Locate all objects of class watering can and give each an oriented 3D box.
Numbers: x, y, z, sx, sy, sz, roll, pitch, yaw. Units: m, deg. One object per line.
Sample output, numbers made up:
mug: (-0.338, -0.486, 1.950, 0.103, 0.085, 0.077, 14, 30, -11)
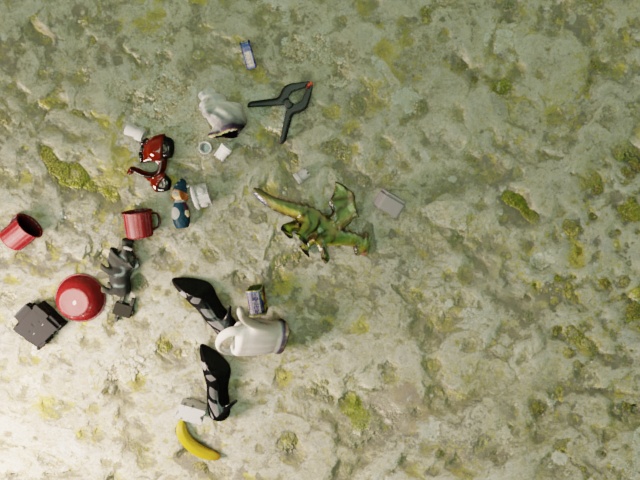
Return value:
watering can: (-0.195, 0.284, 1.575, 0.224, 0.340, 0.106, 1, 59, -23)

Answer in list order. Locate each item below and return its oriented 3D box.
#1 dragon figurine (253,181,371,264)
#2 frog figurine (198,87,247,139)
dragon figurine: (0.005, -0.083, 1.640, 0.245, 0.121, 0.408, -45, 98, -15)
frog figurine: (-0.298, -0.397, 1.571, 0.138, 0.122, 0.160, -15, 89, -34)
